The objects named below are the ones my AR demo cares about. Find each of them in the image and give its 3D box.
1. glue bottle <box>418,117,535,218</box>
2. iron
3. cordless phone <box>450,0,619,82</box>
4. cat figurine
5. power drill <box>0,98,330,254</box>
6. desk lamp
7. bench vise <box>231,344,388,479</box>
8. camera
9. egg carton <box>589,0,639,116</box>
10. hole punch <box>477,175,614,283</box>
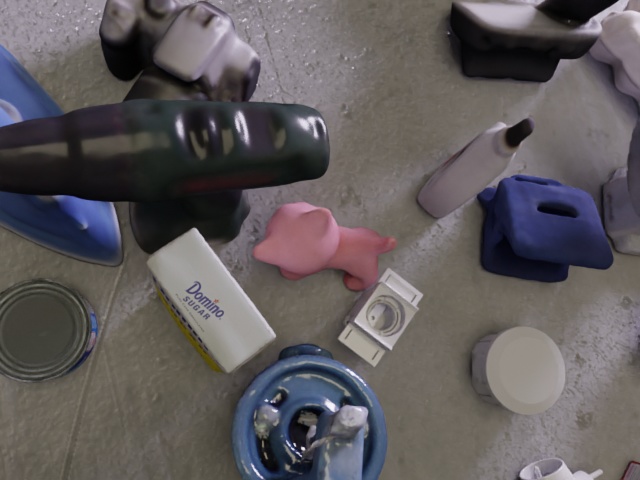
[{"bbox_3d":[0.146,-0.073,0.520,0.037,0.173,0.078,39,74,-1],"label":"glue bottle"},{"bbox_3d":[-0.258,-0.084,0.459,0.258,0.141,0.119,45,74,0],"label":"iron"},{"bbox_3d":[0.224,-0.238,0.562,0.148,0.185,0.094,-4,79,-12],"label":"cordless phone"},{"bbox_3d":[0.005,0.002,0.506,0.128,0.117,0.067,6,78,-10],"label":"cat figurine"},{"bbox_3d":[-0.113,-0.046,0.445,0.230,0.208,0.075,-12,81,-13],"label":"power drill"},{"bbox_3d":[0.364,-0.056,0.539,0.203,0.213,0.118,7,77,-9],"label":"desk lamp"},{"bbox_3d":[0.003,0.180,0.417,0.121,0.219,0.207,-9,81,-12],"label":"bench vise"},{"bbox_3d":[-0.142,-0.148,0.516,0.143,0.100,0.137,29,75,-4],"label":"camera"},{"bbox_3d":[0.383,-0.204,0.647,0.107,0.069,0.150,-37,88,-15],"label":"egg carton"},{"bbox_3d":[0.221,-0.015,0.566,0.109,0.091,0.101,8,77,-9],"label":"hole punch"}]
